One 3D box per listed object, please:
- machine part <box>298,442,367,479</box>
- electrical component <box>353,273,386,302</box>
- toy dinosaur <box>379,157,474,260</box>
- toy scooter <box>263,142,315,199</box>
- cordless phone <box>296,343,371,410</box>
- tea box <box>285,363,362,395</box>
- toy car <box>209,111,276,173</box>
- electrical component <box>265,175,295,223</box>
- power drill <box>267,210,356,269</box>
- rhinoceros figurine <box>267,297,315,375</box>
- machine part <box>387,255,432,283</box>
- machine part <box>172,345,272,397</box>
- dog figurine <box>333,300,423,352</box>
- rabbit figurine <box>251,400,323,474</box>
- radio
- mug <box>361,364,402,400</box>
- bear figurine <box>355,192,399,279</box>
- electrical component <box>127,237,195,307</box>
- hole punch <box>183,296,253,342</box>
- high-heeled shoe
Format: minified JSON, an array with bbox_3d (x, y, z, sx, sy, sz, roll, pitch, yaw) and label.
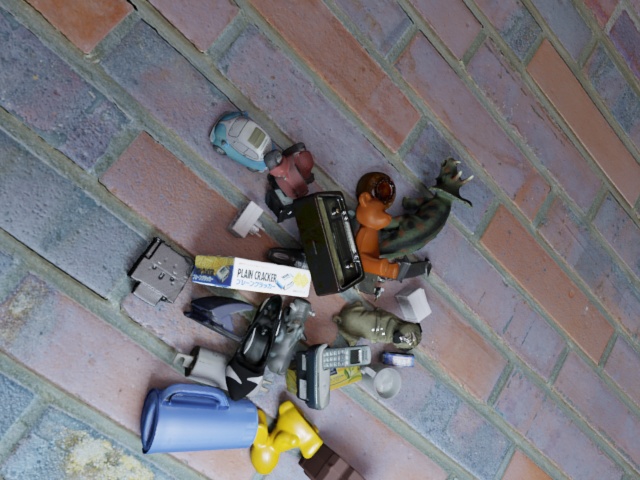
[{"bbox_3d":[0.055,0.589,1.301,0.087,0.201,0.201,-47,109,-17],"label":"machine part"},{"bbox_3d":[0.128,0.117,1.432,0.102,0.045,0.078,30,78,-23],"label":"electrical component"},{"bbox_3d":[0.264,-0.043,1.423,0.131,0.192,0.405,49,68,-16],"label":"toy dinosaur"},{"bbox_3d":[-0.059,-0.158,1.287,0.135,0.075,0.184,60,29,-3],"label":"toy scooter"},{"bbox_3d":[0.040,0.312,1.259,0.184,0.089,0.146,2,85,-30],"label":"cordless phone"},{"bbox_3d":[0.007,0.332,1.340,0.170,0.098,0.068,-10,93,-25],"label":"tea box"},{"bbox_3d":[-0.170,-0.231,1.256,0.161,0.103,0.109,36,75,-20],"label":"toy car"},{"bbox_3d":[-0.095,-0.104,1.317,0.075,0.047,0.119,-20,58,-28],"label":"electrical component"},{"bbox_3d":[-0.003,-0.004,1.350,0.232,0.086,0.207,26,74,-26],"label":"power drill"},{"bbox_3d":[-0.080,0.227,1.290,0.073,0.112,0.190,25,86,-22],"label":"rhinoceros figurine"},{"bbox_3d":[0.253,0.078,1.489,0.139,0.039,0.084,-3,123,-33],"label":"machine part"},{"bbox_3d":[-0.219,0.302,1.237,0.243,0.079,0.079,26,78,-23],"label":"machine part"},{"bbox_3d":[0.144,0.221,1.359,0.172,0.191,0.121,-1,90,-25],"label":"dog figurine"},{"bbox_3d":[-0.100,0.478,1.278,0.173,0.122,0.162,-44,106,-1],"label":"rabbit figurine"},{"bbox_3d":[0.023,0.004,1.237,0.131,0.073,0.229,-15,92,-56],"label":"radio"},{"bbox_3d":[0.141,0.360,1.402,0.109,0.107,0.081,32,74,-18],"label":"mug"},{"bbox_3d":[0.140,-0.014,1.332,0.120,0.132,0.195,26,79,-61],"label":"bear figurine"},{"bbox_3d":[-0.353,0.076,1.184,0.115,0.058,0.134,36,74,-20],"label":"electrical component"},{"bbox_3d":[-0.226,0.163,1.209,0.115,0.142,0.092,33,76,-37],"label":"hole punch"},{"bbox_3d":[-0.136,0.233,1.196,0.086,0.249,0.145,27,119,-12],"label":"high-heeled shoe"}]
